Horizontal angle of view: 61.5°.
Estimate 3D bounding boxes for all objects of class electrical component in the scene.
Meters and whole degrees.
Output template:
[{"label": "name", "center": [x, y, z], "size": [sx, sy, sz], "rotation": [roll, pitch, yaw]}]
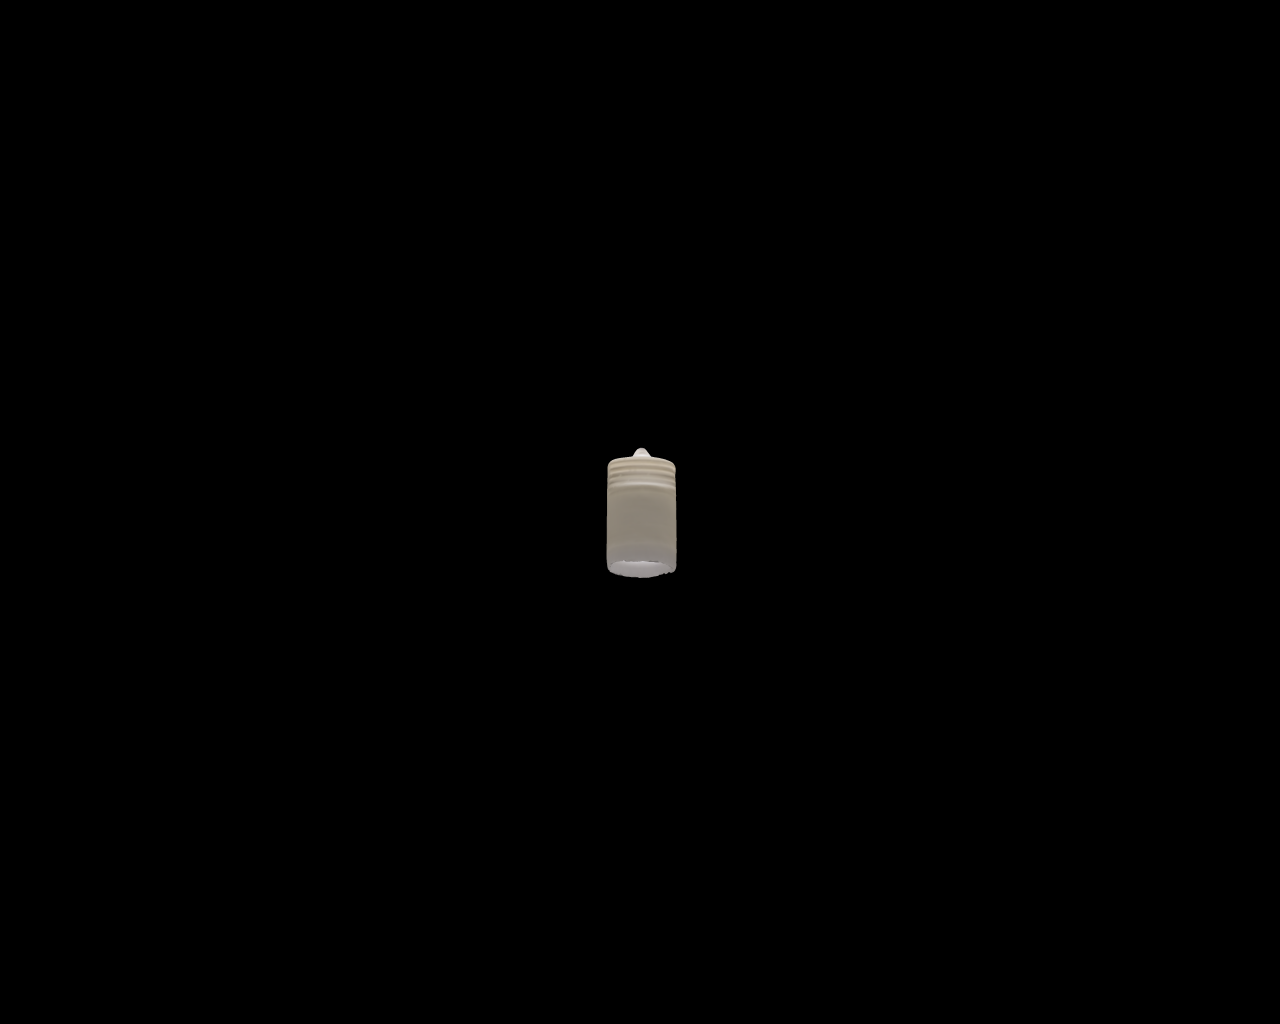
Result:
[{"label": "electrical component", "center": [0.001, -0.003, 0.650], "size": [0.043, 0.081, 0.043], "rotation": [0, -18, 0]}]
